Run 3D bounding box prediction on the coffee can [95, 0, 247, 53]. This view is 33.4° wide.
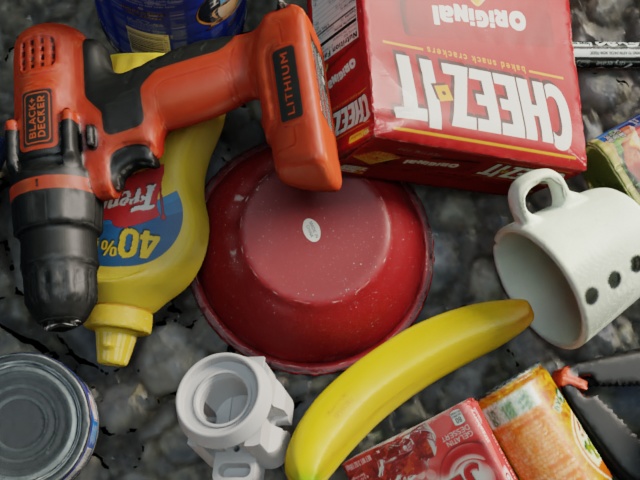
[{"bbox_3d":[-0.095,-0.177,0.659,0.102,0.140,0.103,1,76,-4],"label":"coffee can"}]

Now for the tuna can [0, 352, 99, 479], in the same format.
[{"bbox_3d":[-0.177,0.110,0.637,0.086,0.034,0.086,1,76,-4],"label":"tuna can"}]

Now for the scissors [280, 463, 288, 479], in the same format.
[{"bbox_3d":[-0.001,0.189,0.602,0.202,0.016,0.096,48,42,17],"label":"scissors"}]

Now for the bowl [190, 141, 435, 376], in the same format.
[{"bbox_3d":[-0.004,0.001,0.665,0.162,0.055,0.162,1,75,-3],"label":"bowl"}]

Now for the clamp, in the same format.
[{"bbox_3d":[0.249,0.115,0.661,0.210,0.036,0.164,28,79,4],"label":"clamp"}]

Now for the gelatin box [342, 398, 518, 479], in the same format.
[{"bbox_3d":[0.068,0.145,0.628,0.089,0.030,0.073,-31,79,19],"label":"gelatin box"}]

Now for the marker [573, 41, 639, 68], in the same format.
[{"bbox_3d":[0.204,-0.127,0.730,0.121,0.020,0.020,0,76,-4],"label":"marker"}]

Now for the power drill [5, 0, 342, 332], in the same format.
[{"bbox_3d":[-0.086,-0.049,0.598,0.188,0.057,0.184,-9,74,8],"label":"power drill"}]

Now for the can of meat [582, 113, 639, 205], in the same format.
[{"bbox_3d":[0.229,-0.039,0.691,0.084,0.057,0.102,-28,80,-8],"label":"can of meat"}]

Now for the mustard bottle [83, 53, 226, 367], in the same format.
[{"bbox_3d":[-0.115,-0.018,0.658,0.096,0.058,0.191,2,76,14],"label":"mustard bottle"}]

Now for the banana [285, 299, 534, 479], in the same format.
[{"bbox_3d":[0.044,0.092,0.641,0.197,0.037,0.070,-38,39,-25],"label":"banana"}]

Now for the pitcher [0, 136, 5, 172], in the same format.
[{"bbox_3d":[-0.281,0.034,0.610,0.145,0.149,0.243,16,78,-16],"label":"pitcher"}]

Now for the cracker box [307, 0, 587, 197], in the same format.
[{"bbox_3d":[0.078,-0.144,0.670,0.163,0.072,0.214,5,73,-29],"label":"cracker box"}]
